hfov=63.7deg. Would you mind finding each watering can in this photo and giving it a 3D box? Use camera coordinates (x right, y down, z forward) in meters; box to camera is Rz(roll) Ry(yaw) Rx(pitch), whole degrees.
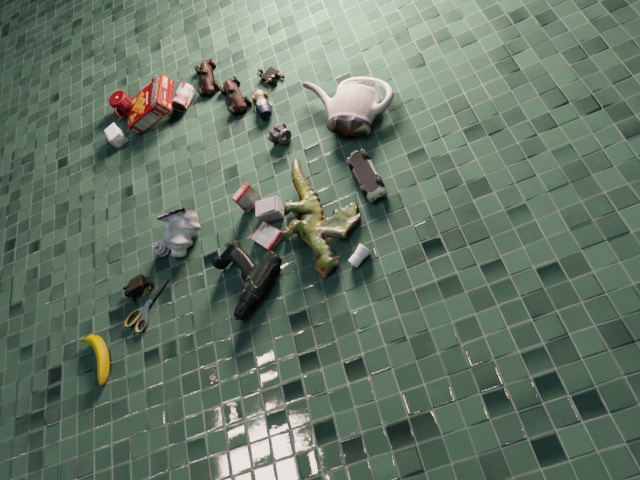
[{"bbox_3d":[0.077,-0.459,1.755,0.348,0.102,0.228,6,67,24],"label":"watering can"}]

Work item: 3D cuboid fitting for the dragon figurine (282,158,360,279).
[{"bbox_3d":[0.005,-0.081,1.610,0.243,0.120,0.418,4,66,5],"label":"dragon figurine"}]

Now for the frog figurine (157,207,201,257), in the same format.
[{"bbox_3d":[-0.473,-0.025,1.766,0.137,0.123,0.159,-18,95,3],"label":"frog figurine"}]
